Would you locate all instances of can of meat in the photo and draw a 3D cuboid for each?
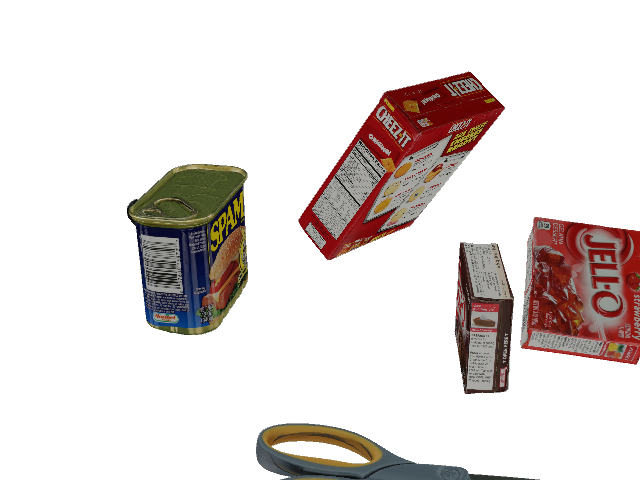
[{"bbox_3d":[-0.085,0.005,0.722,0.057,0.084,0.102,5,24,13],"label":"can of meat"}]

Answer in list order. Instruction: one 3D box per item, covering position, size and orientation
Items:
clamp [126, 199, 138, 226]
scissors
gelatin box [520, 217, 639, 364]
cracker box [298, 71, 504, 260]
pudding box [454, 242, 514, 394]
[{"bbox_3d":[-0.141,0.001,1.139,0.120,0.039,0.171,-12,38,-7],"label":"clamp"},{"bbox_3d":[0.054,0.134,0.547,0.202,0.016,0.096,10,26,19],"label":"scissors"},{"bbox_3d":[0.168,0.030,0.680,0.073,0.089,0.030,8,-35,5],"label":"gelatin box"},{"bbox_3d":[0.088,-0.086,1.217,0.163,0.072,0.214,-21,-25,-45],"label":"cracker box"},{"bbox_3d":[0.136,0.064,0.902,0.039,0.090,0.113,-1,23,1],"label":"pudding box"}]
